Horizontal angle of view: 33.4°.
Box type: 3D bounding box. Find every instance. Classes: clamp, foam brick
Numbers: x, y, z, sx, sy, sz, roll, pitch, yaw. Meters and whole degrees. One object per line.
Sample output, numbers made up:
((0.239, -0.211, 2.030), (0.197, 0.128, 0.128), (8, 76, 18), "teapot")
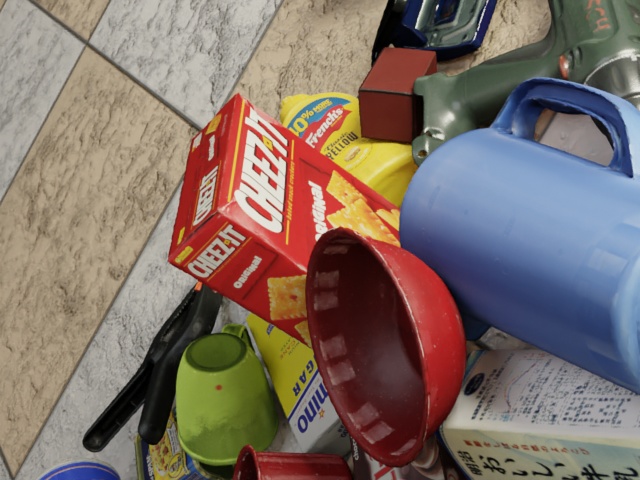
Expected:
((-0.165, 0.130, 1.093), (0.165, 0.036, 0.209), (-26, 31, 49), "clamp")
((0.071, -0.130, 0.950), (0.051, 0.053, 0.078), (8, 40, 19), "foam brick")

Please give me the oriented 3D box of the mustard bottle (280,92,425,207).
((0.014, -0.089, 1.006), (0.096, 0.058, 0.192), (-42, 44, -2), "mustard bottle")

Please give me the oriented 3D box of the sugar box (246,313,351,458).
((-0.002, 0.102, 0.946), (0.093, 0.048, 0.176), (-51, 37, 18), "sugar box")

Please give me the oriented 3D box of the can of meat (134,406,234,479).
((-0.130, 0.210, 1.032), (0.084, 0.057, 0.102), (-42, 41, 26), "can of meat")

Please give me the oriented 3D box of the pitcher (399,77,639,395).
((0.158, 0.001, 0.652), (0.145, 0.149, 0.243), (-35, 22, -11), "pitcher")

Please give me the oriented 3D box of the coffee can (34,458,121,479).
((-0.233, 0.302, 1.065), (0.103, 0.102, 0.140), (-54, 37, 14), "coffee can")

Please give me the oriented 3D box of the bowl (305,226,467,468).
((0.050, 0.065, 0.708), (0.162, 0.055, 0.162), (42, 138, 52), "bowl")

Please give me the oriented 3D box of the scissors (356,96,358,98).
((0.025, -0.097, 1.058), (0.202, 0.016, 0.096), (-44, 42, 26), "scissors")

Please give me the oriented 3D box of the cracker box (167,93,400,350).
((-0.006, 0.001, 0.841), (0.072, 0.213, 0.164), (-43, 26, 28), "cracker box")

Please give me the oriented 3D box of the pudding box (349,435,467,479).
((0.069, 0.175, 0.818), (0.090, 0.039, 0.113), (-36, 44, 34), "pudding box")

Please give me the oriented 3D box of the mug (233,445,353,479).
((-0.025, 0.214, 0.865), (0.117, 0.081, 0.093), (153, 120, -70), "mug")
